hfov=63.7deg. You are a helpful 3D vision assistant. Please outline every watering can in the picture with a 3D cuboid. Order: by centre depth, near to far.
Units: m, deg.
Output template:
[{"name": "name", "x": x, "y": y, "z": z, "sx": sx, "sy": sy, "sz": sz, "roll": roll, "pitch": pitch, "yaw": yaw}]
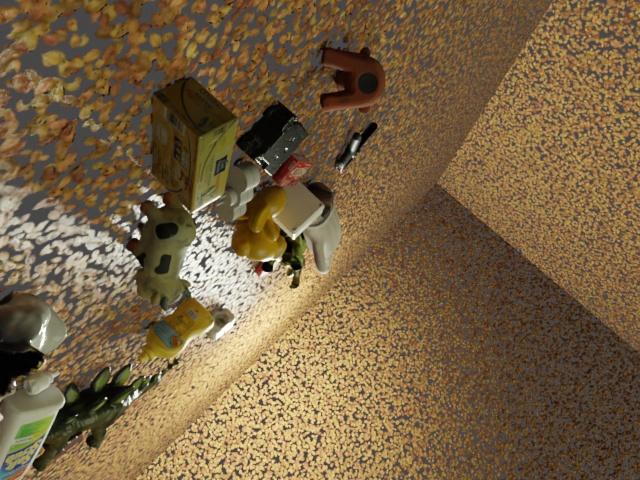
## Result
[{"name": "watering can", "x": 0.004, "y": -0.073, "z": 1.456, "sx": 0.219, "sy": 0.104, "sz": 0.356, "roll": 73, "pitch": 15, "yaw": -46}]

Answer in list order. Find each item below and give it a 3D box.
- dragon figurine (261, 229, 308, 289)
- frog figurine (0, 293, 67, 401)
[{"name": "dragon figurine", "x": -0.069, "y": -0.016, "z": 1.554, "sx": 0.248, "sy": 0.122, "sz": 0.400, "roll": -60, "pitch": 167, "yaw": -49}, {"name": "frog figurine", "x": -0.431, "y": 0.130, "z": 0.736, "sx": 0.135, "sy": 0.122, "sz": 0.162, "roll": -60, "pitch": -160, "yaw": 20}]
